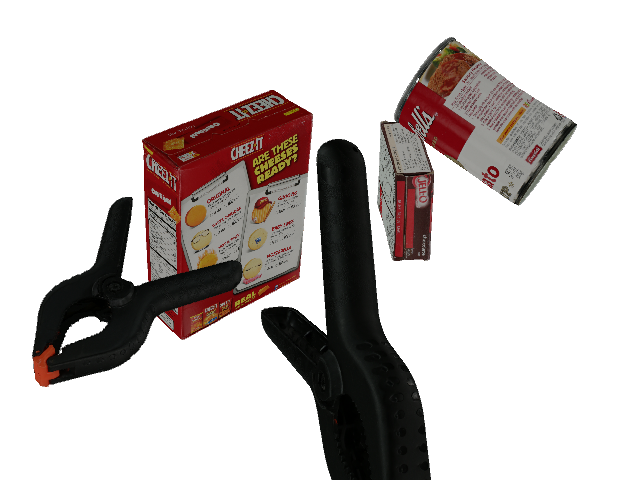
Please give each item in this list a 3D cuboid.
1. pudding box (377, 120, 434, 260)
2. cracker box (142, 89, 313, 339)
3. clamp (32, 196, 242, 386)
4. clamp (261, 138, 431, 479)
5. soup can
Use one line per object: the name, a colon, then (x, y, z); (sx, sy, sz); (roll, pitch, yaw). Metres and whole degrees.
pudding box: (0.077, -0.047, 0.973); (0.039, 0.090, 0.113); (-3, 32, -5)
cracker box: (-0.095, -0.027, 1.078); (0.163, 0.214, 0.072); (-27, 47, -34)
clamp: (-0.154, 0.035, 0.786); (0.120, 0.039, 0.171); (33, 50, 26)
clamp: (0.018, 0.062, 0.558); (0.036, 0.165, 0.210); (-4, 46, -20)
soup can: (0.110, -0.079, 0.711); (0.102, 0.068, 0.068); (37, 8, 10)
